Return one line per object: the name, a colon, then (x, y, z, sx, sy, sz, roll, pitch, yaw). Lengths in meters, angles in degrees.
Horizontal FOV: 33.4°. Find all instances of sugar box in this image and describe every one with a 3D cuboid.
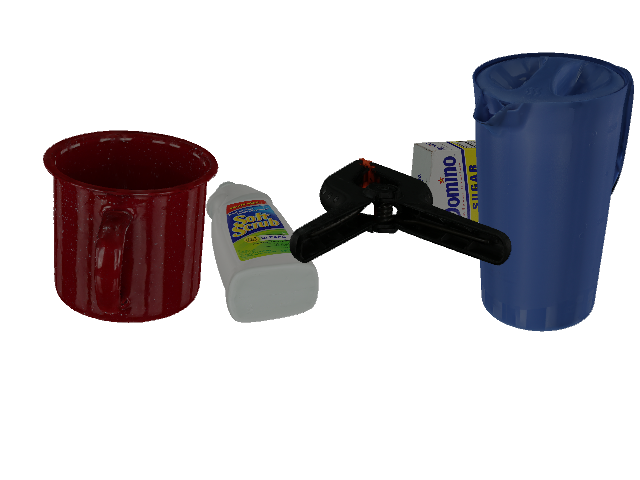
sugar box: (0.191, -0.070, 1.252, 0.176, 0.093, 0.048, -7, 22, -27)

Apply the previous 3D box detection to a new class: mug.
mug: (-0.105, -0.002, 0.580, 0.093, 0.081, 0.117, 4, 25, -5)

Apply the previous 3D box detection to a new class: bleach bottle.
bleach bottle: (-0.084, -0.002, 1.205, 0.102, 0.068, 0.251, -7, 29, -17)

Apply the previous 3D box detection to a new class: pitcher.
pitcher: (0.214, -0.046, 0.987, 0.149, 0.243, 0.145, 1, 29, 8)

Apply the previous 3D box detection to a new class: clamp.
clamp: (0.060, -0.024, 0.863, 0.164, 0.036, 0.210, 4, 20, -1)
